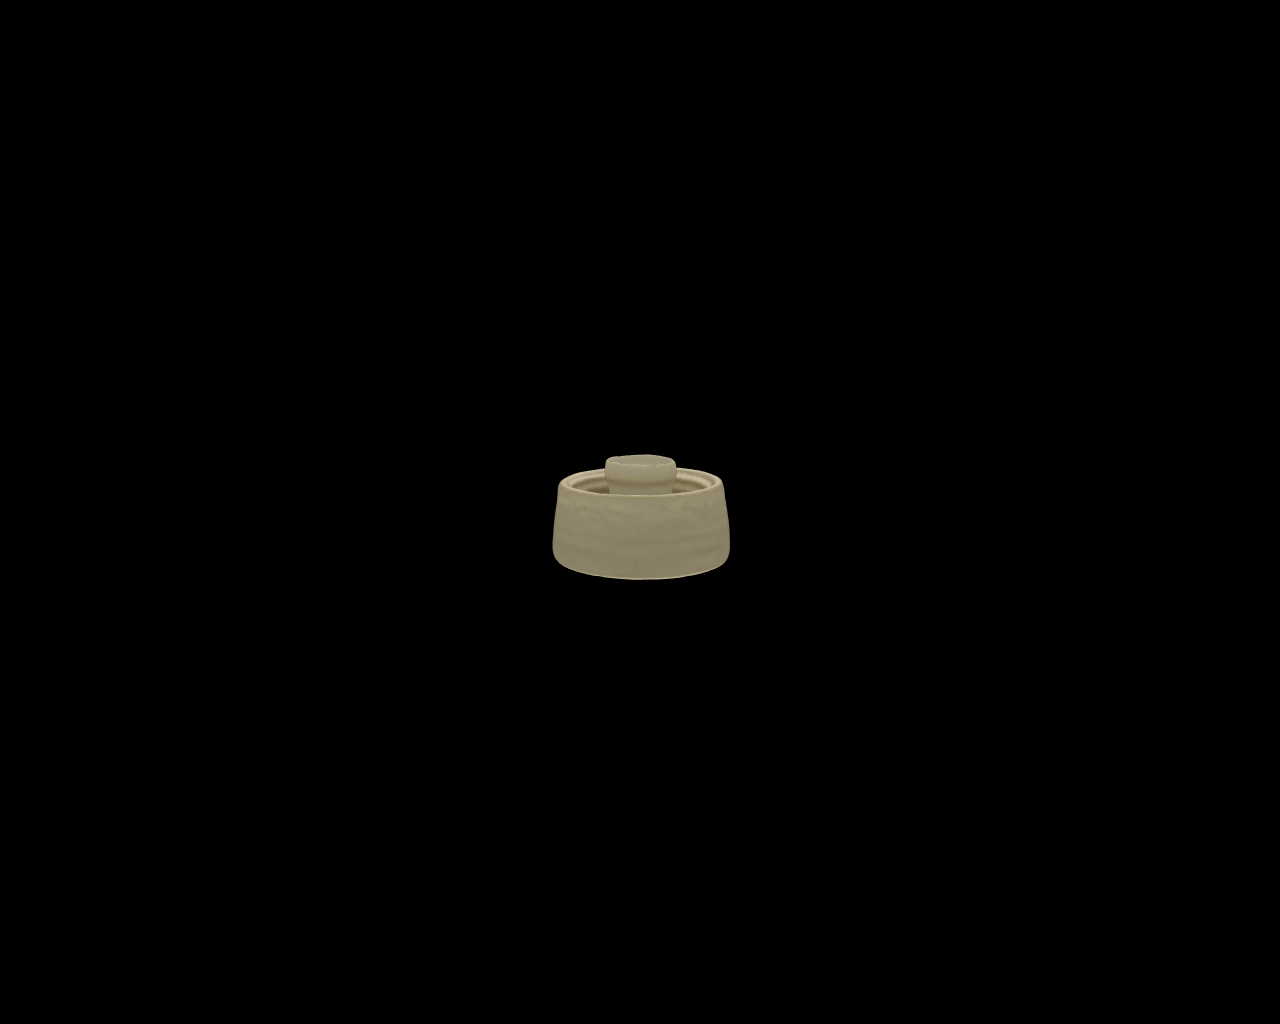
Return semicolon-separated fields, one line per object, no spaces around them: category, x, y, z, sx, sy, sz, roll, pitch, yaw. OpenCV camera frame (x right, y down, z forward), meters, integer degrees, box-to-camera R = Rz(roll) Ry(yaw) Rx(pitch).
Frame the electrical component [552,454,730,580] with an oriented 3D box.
electrical component;0.001;-0.003;0.650;0.108;0.060;0.108;0;13;0
